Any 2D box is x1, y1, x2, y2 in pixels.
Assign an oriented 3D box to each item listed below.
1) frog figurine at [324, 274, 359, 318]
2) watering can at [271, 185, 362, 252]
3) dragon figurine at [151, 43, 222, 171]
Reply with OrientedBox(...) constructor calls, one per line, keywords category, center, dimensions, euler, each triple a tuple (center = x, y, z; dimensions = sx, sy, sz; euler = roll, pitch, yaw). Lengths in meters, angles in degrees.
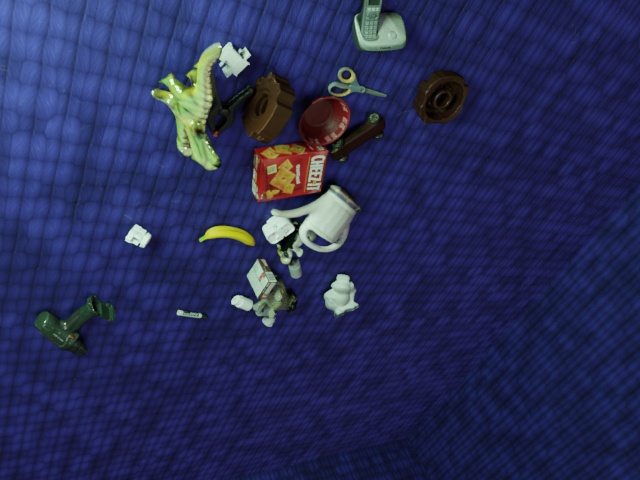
OrientedBox(category="frog figurine", center=(0.080, 0.214, 2.092), dimensions=(0.137, 0.123, 0.158), euler=(-15, 102, -5))
OrientedBox(category="watering can", center=(0.005, -0.084, 1.676), dimensions=(0.224, 0.105, 0.343), euler=(-54, 138, 0))
OrientedBox(category="dragon figurine", center=(-0.273, -0.282, 1.193), dimensions=(0.123, 0.410, 0.241), euler=(-26, 103, -27))
